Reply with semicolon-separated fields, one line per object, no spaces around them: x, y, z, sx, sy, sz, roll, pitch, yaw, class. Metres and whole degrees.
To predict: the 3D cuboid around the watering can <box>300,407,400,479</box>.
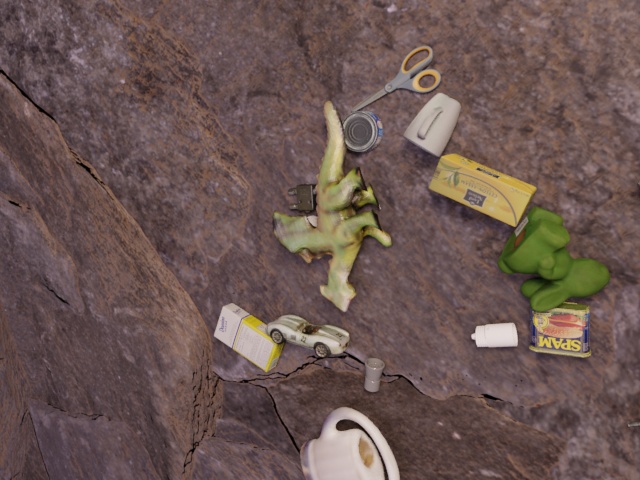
0.086;0.548;1.153;0.222;0.105;0.349;-26;85;30;watering can

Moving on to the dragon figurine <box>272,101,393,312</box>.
0.003;-0.054;1.069;0.241;0.123;0.411;-22;88;18;dragon figurine
